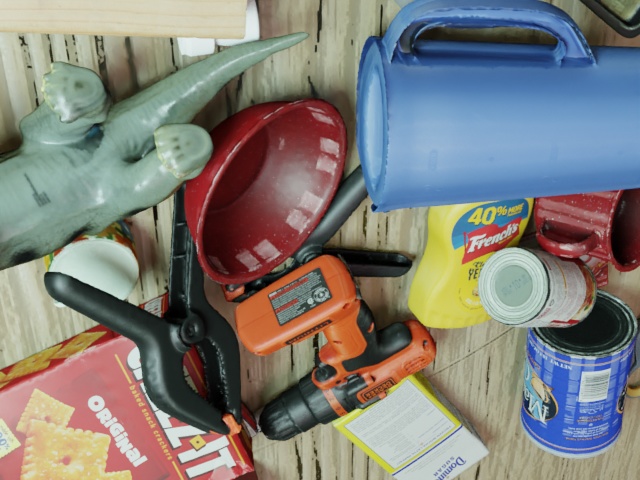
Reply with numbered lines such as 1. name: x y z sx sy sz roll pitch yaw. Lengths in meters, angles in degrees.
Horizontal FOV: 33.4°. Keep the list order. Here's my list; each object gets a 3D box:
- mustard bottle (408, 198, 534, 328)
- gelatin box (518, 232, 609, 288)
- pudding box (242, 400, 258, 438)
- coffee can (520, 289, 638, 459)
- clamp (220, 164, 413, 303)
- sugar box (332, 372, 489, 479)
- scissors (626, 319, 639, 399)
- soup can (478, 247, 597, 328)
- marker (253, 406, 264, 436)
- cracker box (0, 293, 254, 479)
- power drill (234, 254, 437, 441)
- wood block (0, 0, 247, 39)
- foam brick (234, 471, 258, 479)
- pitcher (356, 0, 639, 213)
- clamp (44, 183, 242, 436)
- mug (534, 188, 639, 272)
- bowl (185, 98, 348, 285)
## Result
1. mustard bottle: 0.139 -0.014 0.937 0.096 0.058 0.192 -8 127 -24
2. gelatin box: 0.228 0.022 1.013 0.089 0.030 0.073 -19 128 -6
3. pudding box: -0.127 0.173 0.996 0.113 0.039 0.090 -32 127 3
4. coffee can: 0.253 0.131 1.055 0.102 0.103 0.140 -12 128 -10
5. clamp: -0.006 0.001 0.913 0.171 0.039 0.120 -17 119 -11
6. sugar box: 0.089 0.188 1.078 0.093 0.048 0.176 -36 132 8
7. scissors: 0.352 0.100 1.122 0.096 0.016 0.202 20 116 -31
8. soup can: 0.190 0.042 0.928 0.102 0.069 0.069 7 126 -53
9. marker: -0.096 0.203 1.041 0.121 0.020 0.020 -37 128 9
10. cracker box: -0.185 0.164 0.916 0.213 0.072 0.164 -24 107 1
11. power drill: -0.002 0.101 0.945 0.184 0.057 0.187 -32 144 5
12. wood block: -0.152 -0.181 0.671 0.206 0.091 0.090 -1 112 -11
13. foam brick: -0.095 0.262 1.063 0.078 0.053 0.051 -15 128 -7
14. pitcher: 0.151 -0.099 0.808 0.242 0.149 0.145 -3 87 -7
15. clamp: -0.109 0.061 0.843 0.164 0.036 0.210 -49 123 -37
16. mug: 0.234 -0.020 0.927 0.117 0.082 0.093 -38 127 -30
17. bowl: -0.052 -0.047 0.824 0.161 0.055 0.162 -37 146 -31
